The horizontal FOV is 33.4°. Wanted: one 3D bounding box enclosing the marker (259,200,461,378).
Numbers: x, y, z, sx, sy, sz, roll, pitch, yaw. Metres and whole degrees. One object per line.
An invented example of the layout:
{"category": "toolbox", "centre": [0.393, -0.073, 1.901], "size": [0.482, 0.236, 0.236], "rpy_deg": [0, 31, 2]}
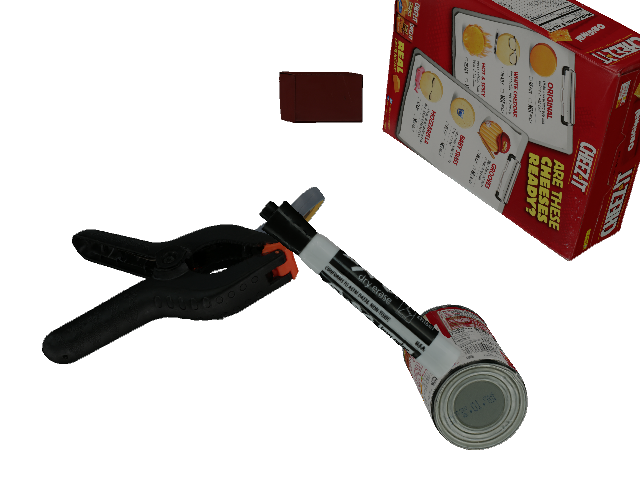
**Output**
{"category": "marker", "centre": [0.018, 0.023, 0.530], "size": [0.121, 0.020, 0.020], "rpy_deg": [40, 1, 1]}

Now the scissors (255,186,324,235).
{"category": "scissors", "centre": [-0.065, 0.027, 0.919], "size": [0.202, 0.016, 0.096], "rpy_deg": [-49, -11, 35]}

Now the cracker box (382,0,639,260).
{"category": "cracker box", "centre": [0.147, -0.112, 0.818], "size": [0.072, 0.164, 0.214], "rpy_deg": [-27, 48, -31]}

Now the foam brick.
{"category": "foam brick", "centre": [0.000, -0.151, 1.124], "size": [0.078, 0.051, 0.053], "rpy_deg": [-3, 12, -19]}

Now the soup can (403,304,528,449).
{"category": "soup can", "centre": [0.101, 0.095, 0.756], "size": [0.068, 0.068, 0.102], "rpy_deg": [0, 18, -7]}

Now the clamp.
{"category": "clamp", "centre": [-0.103, 0.032, 0.710], "size": [0.172, 0.120, 0.039], "rpy_deg": [-5, -44, 17]}
